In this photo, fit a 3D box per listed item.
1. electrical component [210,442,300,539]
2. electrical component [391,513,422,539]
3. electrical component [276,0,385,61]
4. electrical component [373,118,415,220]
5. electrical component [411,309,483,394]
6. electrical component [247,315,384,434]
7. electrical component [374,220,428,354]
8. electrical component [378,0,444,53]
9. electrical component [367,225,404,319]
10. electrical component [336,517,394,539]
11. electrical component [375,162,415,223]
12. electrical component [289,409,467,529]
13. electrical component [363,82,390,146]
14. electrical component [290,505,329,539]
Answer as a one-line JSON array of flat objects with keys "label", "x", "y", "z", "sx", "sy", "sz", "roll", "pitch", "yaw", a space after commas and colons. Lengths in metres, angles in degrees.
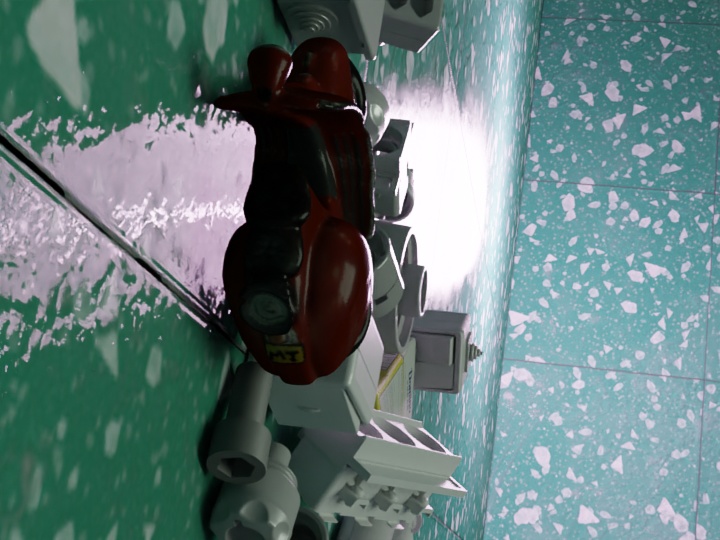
[{"label": "electrical component", "x": -0.053, "y": 0.119, "z": 0.572, "sx": 0.062, "sy": 0.043, "sz": 0.043, "roll": -72, "pitch": 163, "yaw": -51}, {"label": "electrical component", "x": 0.023, "y": 0.231, "z": 0.956, "sx": 0.057, "sy": 0.058, "sz": 0.078, "roll": -66, "pitch": 158, "yaw": -50}, {"label": "electrical component", "x": -0.015, "y": -0.178, "z": 0.604, "sx": 0.099, "sy": 0.048, "sz": 0.099, "roll": 62, "pitch": 35, "yaw": -69}, {"label": "electrical component", "x": 0.015, "y": -0.077, "z": 0.813, "sx": 0.063, "sy": 0.042, "sz": 0.081, "roll": 86, "pitch": 15, "yaw": -45}, {"label": "electrical component", "x": 0.062, "y": 0.074, "z": 0.974, "sx": 0.061, "sy": 0.096, "sz": 0.061, "roll": -50, "pitch": 143, "yaw": -69}, {"label": "electrical component", "x": -0.026, "y": 0.053, "z": 0.624, "sx": 0.096, "sy": 0.062, "sz": 0.061, "roll": 70, "pitch": 27, "yaw": -64}, {"label": "electrical component", "x": 0.020, "y": 0.014, "z": 0.832, "sx": 0.108, "sy": 0.060, "sz": 0.108, "roll": 5, "pitch": 90, "yaw": -78}, {"label": "electrical component", "x": 0.012, "y": -0.174, "z": 0.720, "sx": 0.077, "sy": 0.066, "sz": 0.047, "roll": 146, "pitch": -46, "yaw": -67}, {"label": "electrical component", "x": 0.000, "y": 0.000, "z": 0.749, "sx": 0.047, "sy": 0.055, "sz": 0.055, "roll": 75, "pitch": 23, "yaw": -50}, {"label": "electrical component", "x": -0.001, "y": 0.230, "z": 0.871, "sx": 0.081, "sy": 0.043, "sz": 0.043, "roll": -66, "pitch": 158, "yaw": -57}, {"label": "electrical component", "x": 0.026, "y": -0.067, "z": 0.884, "sx": 0.046, "sy": 0.040, "sz": 0.040, "roll": -78, "pitch": 168, "yaw": -55}, {"label": "electrical component", "x": 0.007, "y": 0.131, "z": 0.715, "sx": 0.121, "sy": 0.079, "sz": 0.063, "roll": 24, "pitch": 102, "yaw": -53}, {"label": "electrical component", "x": -0.001, "y": -0.106, "z": 0.722, "sx": 0.062, "sy": 0.043, "sz": 0.043, "roll": -63, "pitch": 156, "yaw": -64}, {"label": "electrical component", "x": -0.039, "y": 0.175, "z": 0.673, "sx": 0.065, "sy": 0.044, "sz": 0.044, "roll": 81, "pitch": 18, "yaw": -66}]
